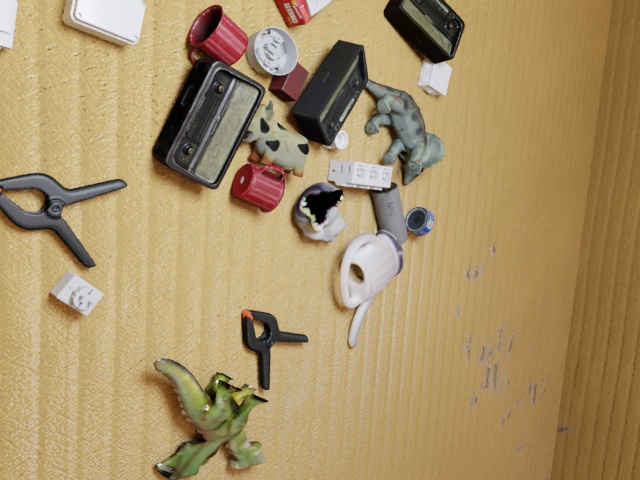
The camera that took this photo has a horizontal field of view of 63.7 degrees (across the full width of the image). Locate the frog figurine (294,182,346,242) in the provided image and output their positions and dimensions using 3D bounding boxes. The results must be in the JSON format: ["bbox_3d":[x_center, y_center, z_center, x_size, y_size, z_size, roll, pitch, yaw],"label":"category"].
[{"bbox_3d":[0.004,-0.064,1.264,0.157,0.123,0.139,71,32,-75],"label":"frog figurine"}]

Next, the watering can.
[{"bbox_3d":[0.132,0.117,1.410,0.227,0.105,0.340,-33,133,-36],"label":"watering can"}]

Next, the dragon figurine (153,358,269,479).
[{"bbox_3d":[-0.248,0.402,1.090,0.405,0.123,0.244,37,80,-41],"label":"dragon figurine"}]
